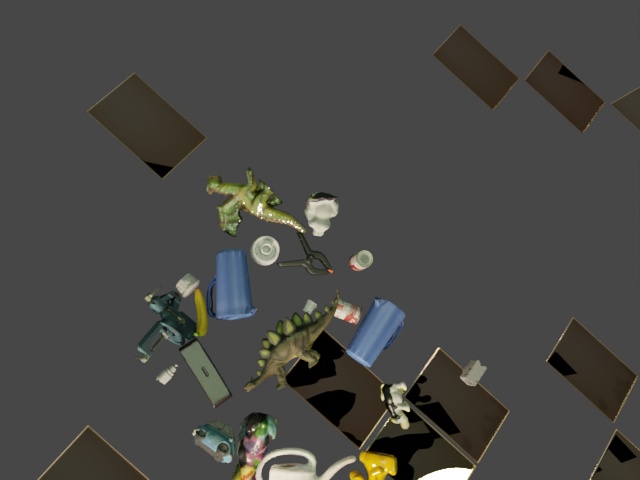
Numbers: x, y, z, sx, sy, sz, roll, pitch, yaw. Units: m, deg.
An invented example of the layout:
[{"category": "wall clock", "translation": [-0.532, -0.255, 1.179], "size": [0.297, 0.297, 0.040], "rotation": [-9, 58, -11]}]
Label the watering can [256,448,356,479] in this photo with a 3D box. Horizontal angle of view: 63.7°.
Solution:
[{"category": "watering can", "translation": [-0.051, 0.824, 1.737], "size": [0.347, 0.103, 0.227], "rotation": [5, 76, -6]}]

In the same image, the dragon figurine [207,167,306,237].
[{"category": "dragon figurine", "translation": [-0.267, -0.111, 1.935], "size": [0.244, 0.121, 0.412], "rotation": [-42, 84, -7]}]

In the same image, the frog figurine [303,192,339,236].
[{"category": "frog figurine", "translation": [0.006, -0.101, 2.003], "size": [0.138, 0.124, 0.156], "rotation": [-12, 116, -24]}]
